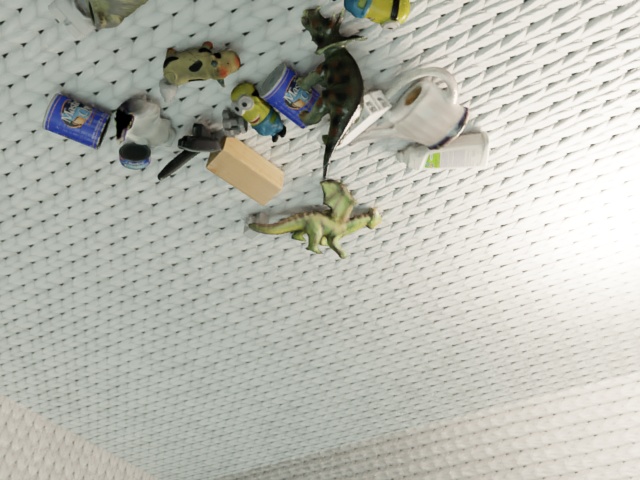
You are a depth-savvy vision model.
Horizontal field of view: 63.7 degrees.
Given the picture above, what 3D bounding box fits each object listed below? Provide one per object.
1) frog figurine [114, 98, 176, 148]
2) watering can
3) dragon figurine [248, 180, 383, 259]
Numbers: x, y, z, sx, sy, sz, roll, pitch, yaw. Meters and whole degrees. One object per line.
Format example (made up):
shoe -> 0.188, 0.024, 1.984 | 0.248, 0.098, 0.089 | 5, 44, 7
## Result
frog figurine -> -0.465, -0.314, 1.393 | 0.160, 0.135, 0.124 | -6, 47, -47
watering can -> 0.245, -0.316, 1.378 | 0.223, 0.106, 0.342 | 29, -42, -20
dragon figurine -> 0.005, -0.081, 1.604 | 0.409, 0.239, 0.124 | 14, 21, -17
